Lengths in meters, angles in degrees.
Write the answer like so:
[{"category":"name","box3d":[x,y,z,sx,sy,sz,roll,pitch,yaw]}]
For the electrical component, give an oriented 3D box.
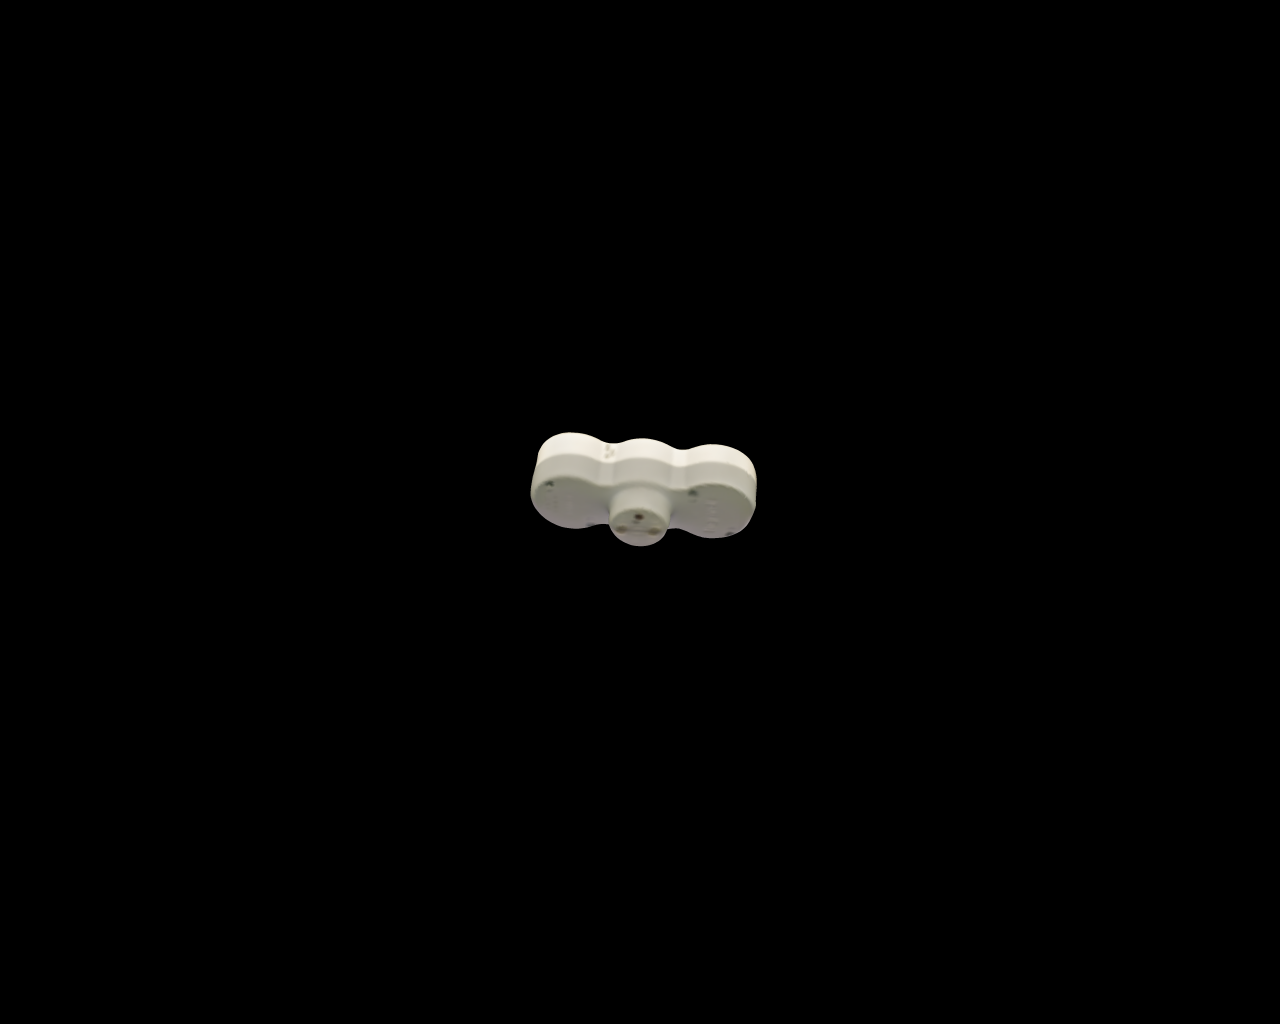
[{"category":"electrical component","box3d":[0.001,-0.003,0.650,0.138,0.074,0.052,4,-43,4]}]
